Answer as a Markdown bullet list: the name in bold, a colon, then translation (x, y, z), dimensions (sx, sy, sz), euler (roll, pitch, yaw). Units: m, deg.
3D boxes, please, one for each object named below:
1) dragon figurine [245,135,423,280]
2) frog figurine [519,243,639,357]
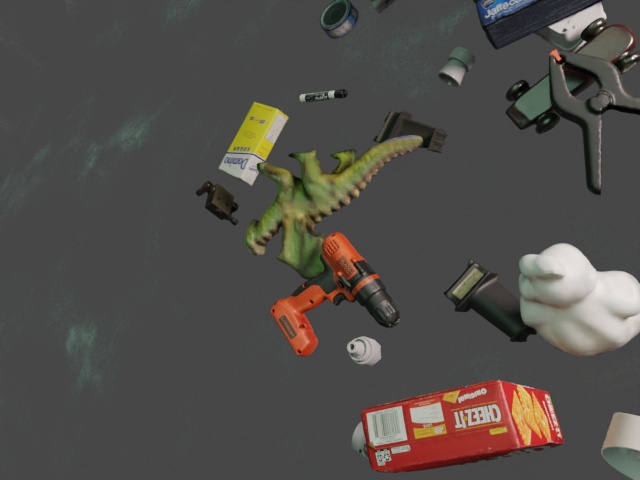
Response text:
- **dragon figurine**: translation (0.003, -0.048, 0.953), dimensions (0.408, 0.122, 0.244), euler (-6, 83, 36)
- **frog figurine**: translation (0.306, 0.071, 0.611), dimensions (0.137, 0.158, 0.124), euler (-7, 67, 35)
